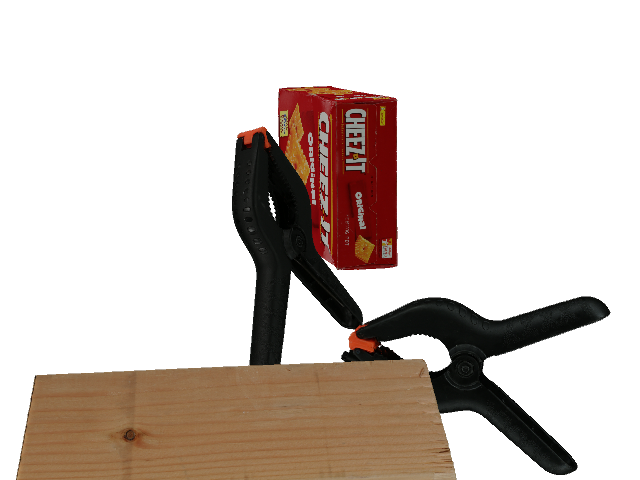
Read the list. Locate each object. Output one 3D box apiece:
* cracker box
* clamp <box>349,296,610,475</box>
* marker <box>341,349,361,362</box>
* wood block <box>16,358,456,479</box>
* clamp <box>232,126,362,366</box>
[{"bbox_3d":[0.013,-0.072,1.100,0.072,0.164,0.214,-5,12,-15],"label":"cracker box"},{"bbox_3d":[0.104,0.093,0.719,0.172,0.120,0.039,3,1,16],"label":"clamp"},{"bbox_3d":[0.077,0.137,1.057,0.121,0.020,0.020,22,5,14],"label":"marker"},{"bbox_3d":[-0.043,0.125,0.552,0.206,0.090,0.091,-1,35,-5],"label":"wood block"},{"bbox_3d":[-0.026,0.007,0.920,0.036,0.210,0.164,-11,1,32],"label":"clamp"}]
